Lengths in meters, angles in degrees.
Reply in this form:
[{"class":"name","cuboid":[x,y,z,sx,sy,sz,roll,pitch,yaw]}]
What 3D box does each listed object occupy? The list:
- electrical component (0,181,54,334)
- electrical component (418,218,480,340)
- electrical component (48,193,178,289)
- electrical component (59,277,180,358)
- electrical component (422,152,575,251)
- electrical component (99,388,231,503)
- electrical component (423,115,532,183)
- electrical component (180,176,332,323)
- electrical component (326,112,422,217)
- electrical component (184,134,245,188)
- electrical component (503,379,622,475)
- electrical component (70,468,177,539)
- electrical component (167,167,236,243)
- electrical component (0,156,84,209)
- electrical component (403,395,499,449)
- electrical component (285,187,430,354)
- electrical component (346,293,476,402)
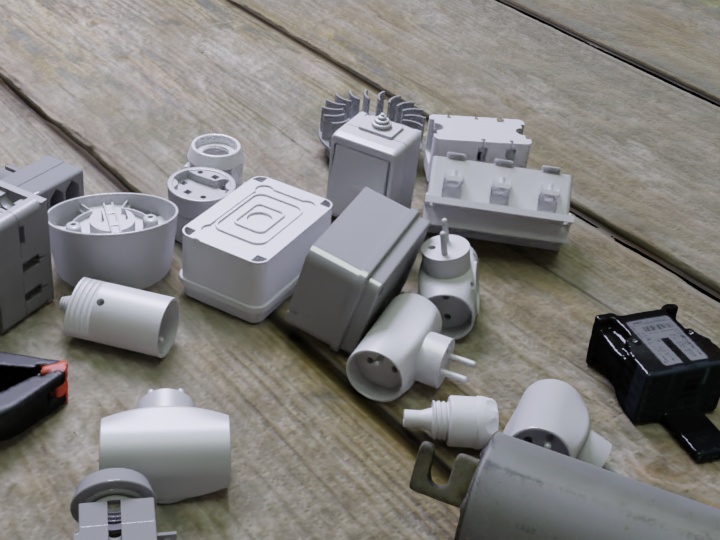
[{"class":"electrical component","cuboid":[-0.304,-0.025,0.780,0.150,0.089,0.062,21,37,20]},{"class":"electrical component","cuboid":[0.067,0.000,0.818,0.044,0.079,0.077,-1,33,10]},{"class":"electrical component","cuboid":[-0.190,-0.028,0.826,0.099,0.064,0.099,5,34,-3]},{"class":"electrical component","cuboid":[-0.173,0.032,0.761,0.081,0.043,0.043,12,35,8]},{"class":"electrical component","cuboid":[0.116,-0.058,0.914,0.121,0.063,0.078,8,-6,2]},{"class":"electrical component","cuboid":[-0.121,0.101,0.668,0.077,0.044,0.079,0,35,-10]},{"class":"electrical component","cuboid":[0.107,-0.106,0.999,0.089,0.055,0.050,3,35,-6]},{"class":"electrical component","cuboid":[-0.079,-0.017,0.837,0.078,0.057,0.113,21,37,20]},{"class":"electrical component","cuboid":[0.010,-0.087,0.919,0.062,0.096,0.061,21,38,19]},{"class":"electrical component","cuboid":[-0.125,-0.083,0.926,0.066,0.055,0.048,16,35,13]},{"class":"electrical component","cuboid":[0.134,0.115,0.690,0.079,0.044,0.077,35,24,4]},{"class":"electrical component","cuboid":[-0.137,0.145,0.602,0.066,0.048,0.055,-2,43,-13]},{"class":"electrical component","cuboid":[-0.131,-0.051,0.885,0.055,0.047,0.055,5,34,-3]},{"class":"electrical component","cuboid":[-0.276,-0.062,0.877,0.077,0.047,0.066,22,37,21]},{"class":"electrical component","cuboid":[0.059,0.100,0.711,0.061,0.035,0.035,3,34,-1]},{"class":"electrical component","cuboid":[0.000,0.000,0.802,0.057,0.078,0.113,28,38,9]},{"class":"electrical component","cuboid":[0.042,0.059,0.758,0.079,0.043,0.077,18,36,16]}]
